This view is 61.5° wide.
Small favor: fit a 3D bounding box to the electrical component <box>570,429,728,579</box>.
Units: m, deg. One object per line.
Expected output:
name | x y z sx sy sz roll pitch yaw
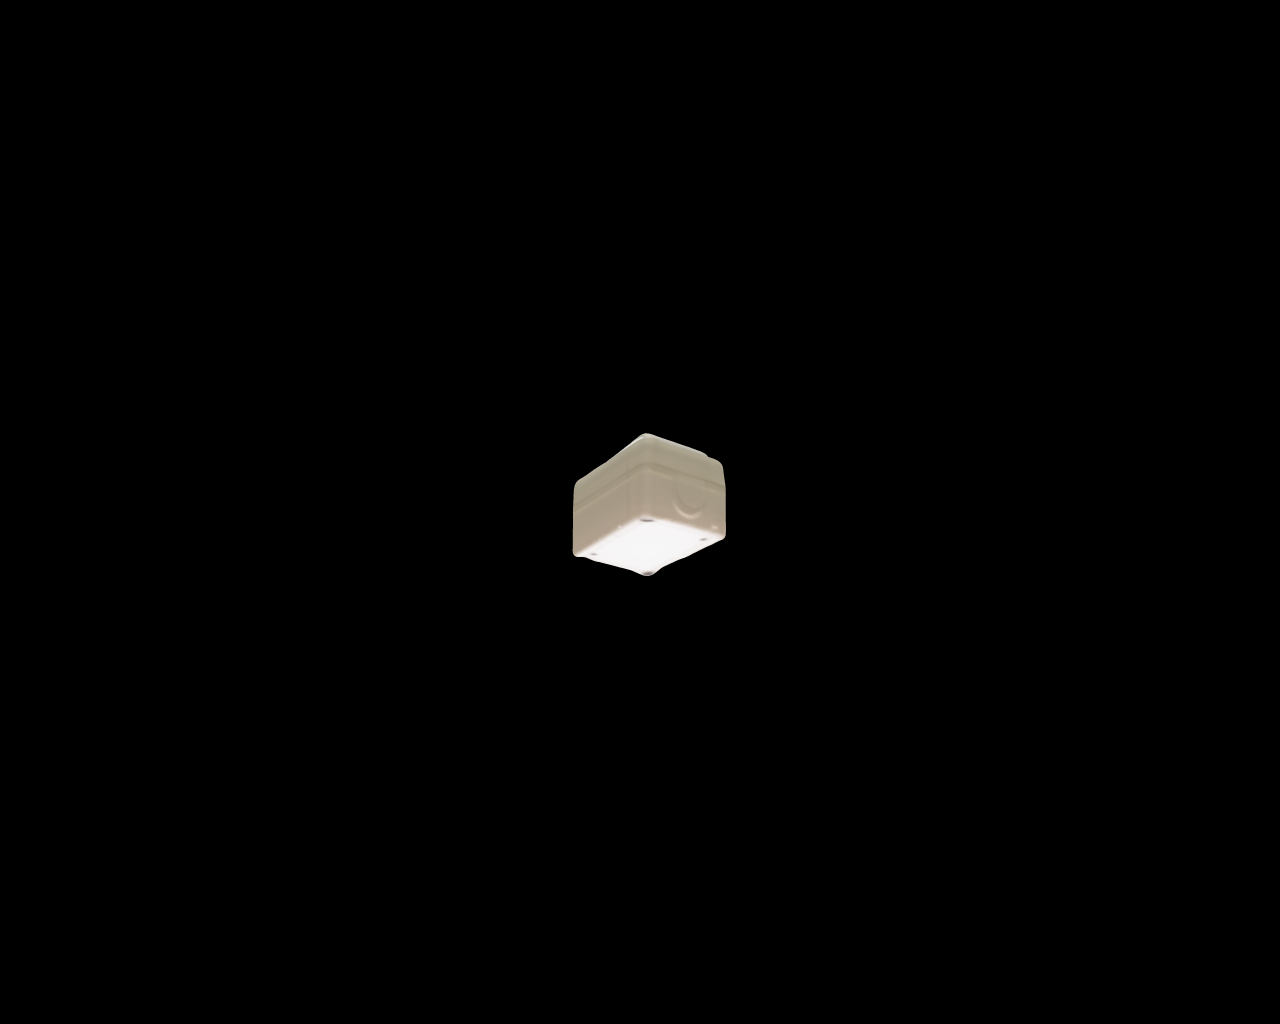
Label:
electrical component | 0.001 -0.003 0.650 0.062 0.061 0.096 17 -29 -32
